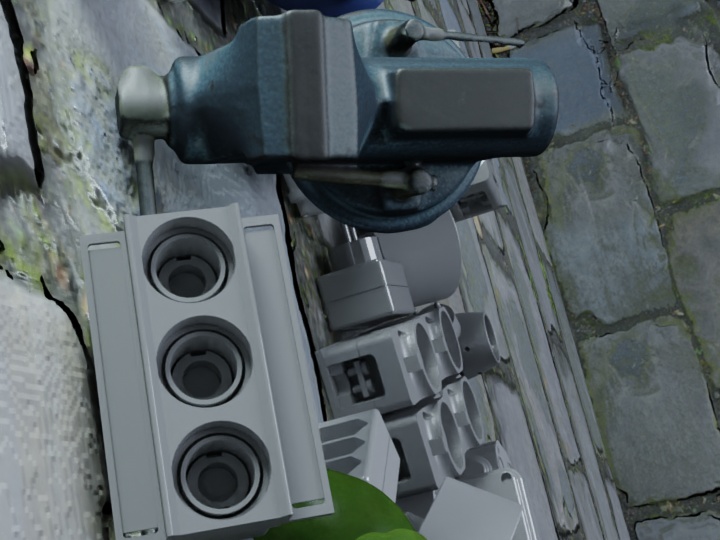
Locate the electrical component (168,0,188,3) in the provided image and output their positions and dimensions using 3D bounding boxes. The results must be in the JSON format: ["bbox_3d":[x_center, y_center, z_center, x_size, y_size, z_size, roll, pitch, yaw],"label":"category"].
[{"bbox_3d":[-0.103,-0.186,0.597,0.040,0.040,0.078,-85,154,-56],"label":"electrical component"}]

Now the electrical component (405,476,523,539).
[{"bbox_3d":[0.045,0.174,0.632,0.108,0.060,0.108,-61,170,-19],"label":"electrical component"}]

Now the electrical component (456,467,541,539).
[{"bbox_3d":[0.098,0.213,0.813,0.057,0.078,0.113,48,28,-65],"label":"electrical component"}]

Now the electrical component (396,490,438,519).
[{"bbox_3d":[0.054,0.198,0.741,0.099,0.064,0.099,53,15,-21],"label":"electrical component"}]

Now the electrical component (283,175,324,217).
[{"bbox_3d":[0.005,-0.082,0.739,0.078,0.113,0.057,-23,93,-76],"label":"electrical component"}]

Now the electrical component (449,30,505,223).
[{"bbox_3d":[0.065,-0.136,1.042,0.060,0.105,0.186,52,25,-55],"label":"electrical component"}]

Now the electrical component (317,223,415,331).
[{"bbox_3d":[0.000,0.000,0.755,0.066,0.047,0.076,8,66,-74],"label":"electrical component"}]

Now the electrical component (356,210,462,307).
[{"bbox_3d":[0.034,-0.018,0.830,0.099,0.064,0.099,159,-90,-81],"label":"electrical component"}]

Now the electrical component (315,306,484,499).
[{"bbox_3d":[0.037,0.089,0.762,0.186,0.060,0.105,-12,85,-76],"label":"electrical component"}]

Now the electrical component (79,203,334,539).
[{"bbox_3d":[-0.062,0.044,0.421,0.063,0.079,0.121,116,-35,-66],"label":"electrical component"}]

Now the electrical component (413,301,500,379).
[{"bbox_3d":[0.067,0.055,0.882,0.043,0.077,0.079,-92,159,-46],"label":"electrical component"}]

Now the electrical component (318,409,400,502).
[{"bbox_3d":[-0.001,0.130,0.598,0.065,0.047,0.076,-77,148,-63],"label":"electrical component"}]

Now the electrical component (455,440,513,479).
[{"bbox_3d":[0.104,0.187,0.920,0.080,0.051,0.080,-17,90,-76],"label":"electrical component"}]
